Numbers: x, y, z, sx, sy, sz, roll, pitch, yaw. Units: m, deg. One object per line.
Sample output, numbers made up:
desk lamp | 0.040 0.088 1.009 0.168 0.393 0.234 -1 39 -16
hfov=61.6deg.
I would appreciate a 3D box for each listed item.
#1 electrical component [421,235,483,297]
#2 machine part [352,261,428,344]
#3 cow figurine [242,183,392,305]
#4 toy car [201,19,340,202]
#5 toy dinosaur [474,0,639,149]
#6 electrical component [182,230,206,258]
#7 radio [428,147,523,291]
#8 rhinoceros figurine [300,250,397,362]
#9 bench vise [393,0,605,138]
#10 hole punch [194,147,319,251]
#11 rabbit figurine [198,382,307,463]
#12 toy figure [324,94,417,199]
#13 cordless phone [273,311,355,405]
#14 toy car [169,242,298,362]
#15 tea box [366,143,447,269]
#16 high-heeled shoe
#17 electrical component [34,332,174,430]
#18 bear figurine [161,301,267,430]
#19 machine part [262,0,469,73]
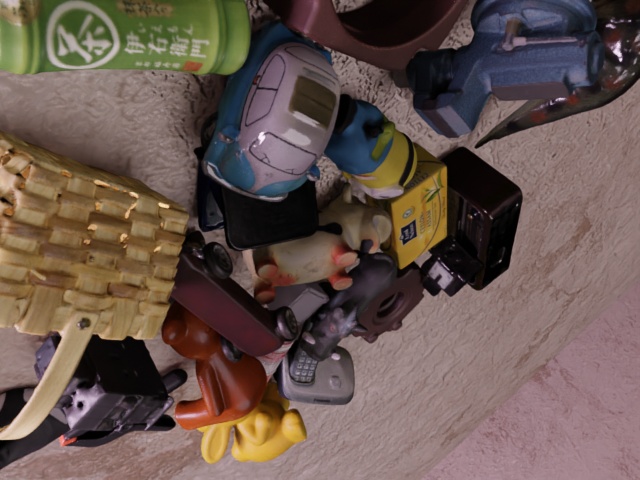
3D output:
electrical component | 0.207 0.052 0.875 0.048 0.075 0.119 -37 160 -18
machine part | 0.112 0.101 0.939 0.179 0.056 0.179 -26 142 -23
cow figurine | -0.001 -0.002 0.671 0.195 0.127 0.085 -12 140 -16
toy car | -0.029 -0.111 0.475 0.109 0.103 0.161 22 89 -34
toy dinosaur | 0.346 -0.248 0.659 0.131 0.192 0.404 -14 136 -32
electrical component | -0.170 0.027 0.584 0.102 0.045 0.078 -17 138 -31
radio | 0.239 -0.025 0.855 0.073 0.131 0.229 -36 146 -13
rhinoceros figurine | 0.044 0.097 0.802 0.073 0.112 0.190 41 90 -27
bench vise | 0.190 -0.229 0.572 0.128 0.224 0.240 24 78 -37
hole punch | -0.070 -0.057 0.568 0.142 0.092 0.115 -10 104 -29
rabbit figurine | -0.127 0.281 0.879 0.162 0.122 0.173 -28 131 -4
toy figure | 0.058 -0.110 0.628 0.089 0.082 0.180 -46 143 5
cordless phone | 0.011 0.178 0.898 0.146 0.089 0.184 15 102 -31
toy car | -0.103 0.068 0.582 0.089 0.053 0.202 -24 135 16
tea box | 0.128 -0.045 0.780 0.098 0.068 0.169 -36 147 -10
high-heeled shoe | -0.339 0.244 0.569 0.248 0.145 0.086 -4 132 -40
electrical component | -0.239 0.146 0.587 0.058 0.115 0.134 -48 147 5
bear figurine | -0.155 0.147 0.692 0.132 0.120 0.195 -12 127 29
machine part | 0.055 -0.259 0.452 0.201 0.087 0.201 2 126 -44
